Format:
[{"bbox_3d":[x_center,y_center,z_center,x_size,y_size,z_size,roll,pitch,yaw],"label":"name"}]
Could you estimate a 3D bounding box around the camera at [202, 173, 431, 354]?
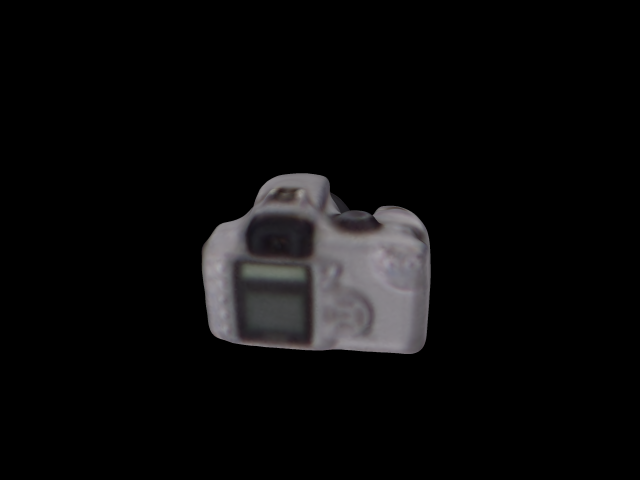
[{"bbox_3d":[0.004,0.001,0.400,0.143,0.101,0.137,3,22,7],"label":"camera"}]
